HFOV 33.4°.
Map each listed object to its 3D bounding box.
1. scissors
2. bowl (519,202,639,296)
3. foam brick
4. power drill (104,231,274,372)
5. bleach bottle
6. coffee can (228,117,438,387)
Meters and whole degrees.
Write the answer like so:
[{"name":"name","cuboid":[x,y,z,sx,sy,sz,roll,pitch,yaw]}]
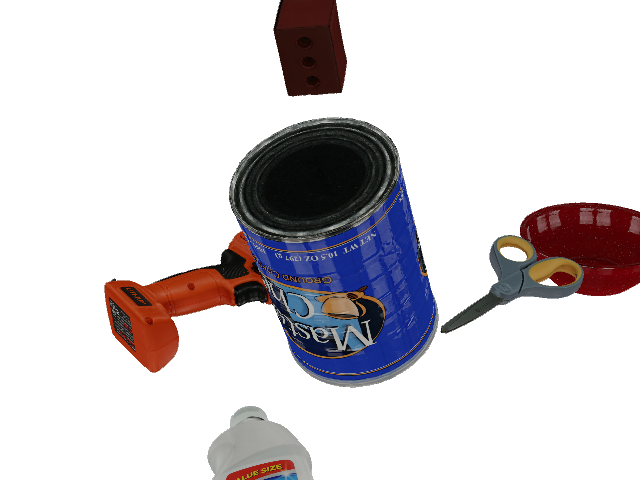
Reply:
[{"name":"scissors","cuboid":[0.152,0.035,0.948,0.201,0.016,0.096,-10,39,-36]},{"name":"bowl","cuboid":[0.297,0.015,1.163,0.162,0.055,0.162,-1,27,0]},{"name":"foam brick","cuboid":[-0.008,-0.177,0.971,0.053,0.051,0.078,-3,-43,11]},{"name":"power drill","cuboid":[-0.082,0.055,0.948,0.187,0.057,0.185,-17,25,-28]},{"name":"bleach bottle","cuboid":[-0.046,0.206,0.734,0.102,0.068,0.251,-7,31,-6]},{"name":"coffee can","cuboid":[0.012,0.009,0.665,0.103,0.102,0.140,0,-43,19]}]
